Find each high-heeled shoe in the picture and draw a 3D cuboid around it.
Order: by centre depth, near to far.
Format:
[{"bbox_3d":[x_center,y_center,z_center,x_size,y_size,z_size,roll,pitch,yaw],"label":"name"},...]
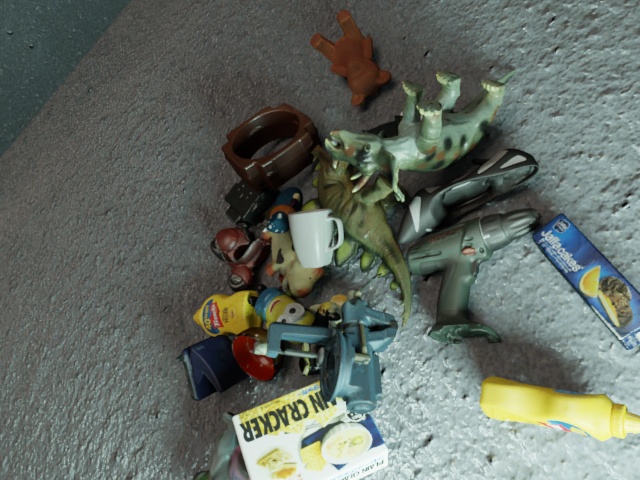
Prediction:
[{"bbox_3d":[0.251,-0.064,0.913,0.249,0.086,0.145,-47,32,-8],"label":"high-heeled shoe"}]

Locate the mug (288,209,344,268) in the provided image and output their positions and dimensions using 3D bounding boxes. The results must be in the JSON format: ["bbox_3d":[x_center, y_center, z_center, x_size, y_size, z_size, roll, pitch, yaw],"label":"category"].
[{"bbox_3d":[-0.002,-0.003,1.007,0.110,0.081,0.107,-1,100,30],"label":"mug"}]

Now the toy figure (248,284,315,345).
[{"bbox_3d":[-0.072,0.147,1.089,0.180,0.089,0.082,24,96,53],"label":"toy figure"}]

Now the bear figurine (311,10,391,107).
[{"bbox_3d":[0.072,-0.408,1.226,0.120,0.131,0.196,-35,44,22],"label":"bear figurine"}]

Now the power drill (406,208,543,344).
[{"bbox_3d":[0.247,0.059,0.870,0.232,0.086,0.207,-13,64,36],"label":"power drill"}]

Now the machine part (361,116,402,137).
[{"bbox_3d":[0.149,-0.213,1.097,0.139,0.084,0.039,3,31,47],"label":"machine part"}]

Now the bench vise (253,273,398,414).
[{"bbox_3d":[0.012,0.169,0.892,0.128,0.241,0.223,122,154,-60],"label":"bench vise"}]

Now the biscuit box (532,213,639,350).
[{"bbox_3d":[0.389,0.054,0.766,0.059,0.062,0.203,-40,49,15],"label":"biscuit box"}]

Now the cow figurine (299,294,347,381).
[{"bbox_3d":[0.007,0.174,0.997,0.068,0.098,0.167,-10,62,43],"label":"cow figurine"}]

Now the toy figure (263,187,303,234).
[{"bbox_3d":[-0.072,-0.058,1.114,0.154,0.058,0.064,-71,-1,-54],"label":"toy figure"}]

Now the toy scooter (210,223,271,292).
[{"bbox_3d":[-0.175,0.021,1.242,0.135,0.075,0.184,-43,50,13],"label":"toy scooter"}]

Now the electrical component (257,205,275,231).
[{"bbox_3d":[-0.098,-0.053,1.236,0.102,0.045,0.078,-33,52,22],"label":"electrical component"}]

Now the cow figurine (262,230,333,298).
[{"bbox_3d":[-0.049,0.036,1.126,0.127,0.085,0.195,-32,46,24],"label":"cow figurine"}]

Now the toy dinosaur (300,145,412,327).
[{"bbox_3d":[0.077,-0.047,1.056,0.198,0.105,0.472,-51,46,18],"label":"toy dinosaur"}]

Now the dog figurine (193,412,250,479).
[{"bbox_3d":[-0.151,0.443,0.985,0.192,0.108,0.219,19,85,41],"label":"dog figurine"}]

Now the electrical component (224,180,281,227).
[{"bbox_3d":[-0.171,-0.096,1.311,0.134,0.058,0.115,-53,44,3],"label":"electrical component"}]

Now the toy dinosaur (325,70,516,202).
[{"bbox_3d":[0.210,-0.184,0.949,0.131,0.405,0.192,47,141,36],"label":"toy dinosaur"}]

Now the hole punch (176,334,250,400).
[{"bbox_3d":[-0.212,0.256,1.106,0.092,0.142,0.115,-19,88,33],"label":"hole punch"}]

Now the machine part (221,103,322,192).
[{"bbox_3d":[-0.113,-0.219,1.268,0.201,0.087,0.202,-38,44,-11],"label":"machine part"}]
